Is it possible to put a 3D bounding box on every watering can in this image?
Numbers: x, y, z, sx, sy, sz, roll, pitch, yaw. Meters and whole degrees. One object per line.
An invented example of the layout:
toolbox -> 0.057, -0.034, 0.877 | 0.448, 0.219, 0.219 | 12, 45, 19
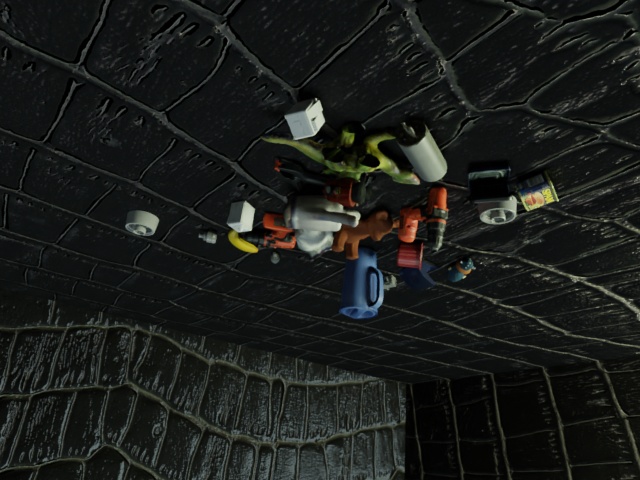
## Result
watering can -> 0.004, -0.073, 1.455 | 0.224, 0.103, 0.349 | 3, 6, 0

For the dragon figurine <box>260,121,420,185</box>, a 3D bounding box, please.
dragon figurine -> 0.058, -0.196, 1.306 | 0.410, 0.124, 0.239 | 8, -17, -1

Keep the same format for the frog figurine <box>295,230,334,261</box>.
frog figurine -> -0.022, -0.035, 1.680 | 0.137, 0.157, 0.125 | -21, 21, 12
